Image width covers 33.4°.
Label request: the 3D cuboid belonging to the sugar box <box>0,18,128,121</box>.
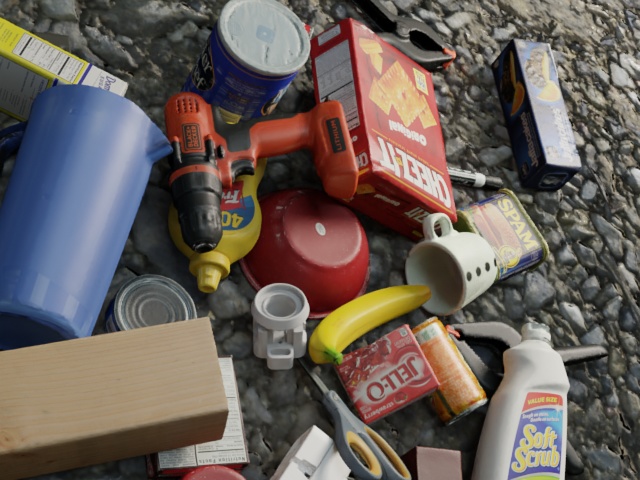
[{"bbox_3d":[-0.290,-0.161,1.078,0.176,0.093,0.048,25,54,-12],"label":"sugar box"}]

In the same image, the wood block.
[{"bbox_3d":[-0.190,0.139,0.920,0.206,0.090,0.091,-9,65,-14],"label":"wood block"}]

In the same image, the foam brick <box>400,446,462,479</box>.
[{"bbox_3d":[0.108,0.251,1.058,0.053,0.051,0.078,12,57,-19],"label":"foam brick"}]

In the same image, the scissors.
[{"bbox_3d":[0.010,0.166,1.037,0.202,0.016,0.096,45,16,15],"label":"scissors"}]

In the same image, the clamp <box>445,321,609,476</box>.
[{"bbox_3d":[0.228,0.143,1.190,0.210,0.036,0.164,34,56,-5],"label":"clamp"}]

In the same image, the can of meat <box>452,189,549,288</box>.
[{"bbox_3d":[0.204,0.000,1.254,0.083,0.058,0.102,-21,73,-32],"label":"can of meat"}]

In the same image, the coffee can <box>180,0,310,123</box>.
[{"bbox_3d":[-0.084,-0.182,1.163,0.102,0.140,0.103,12,57,-20],"label":"coffee can"}]

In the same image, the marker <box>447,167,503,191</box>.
[{"bbox_3d":[0.171,-0.078,1.306,0.121,0.020,0.020,9,58,-22],"label":"marker"}]

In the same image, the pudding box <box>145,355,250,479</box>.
[{"bbox_3d":[-0.120,0.166,1.003,0.089,0.039,0.113,2,63,-25],"label":"pudding box"}]

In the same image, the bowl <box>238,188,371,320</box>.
[{"bbox_3d":[-0.008,0.001,1.147,0.162,0.055,0.162,12,57,-19],"label":"bowl"}]

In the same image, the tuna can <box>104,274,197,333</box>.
[{"bbox_3d":[-0.164,0.077,1.036,0.086,0.034,0.086,12,57,-20],"label":"tuna can"}]

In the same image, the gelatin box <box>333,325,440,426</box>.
[{"bbox_3d":[0.068,0.139,1.095,0.089,0.030,0.073,-26,74,-6],"label":"gelatin box"}]

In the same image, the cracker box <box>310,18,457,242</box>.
[{"bbox_3d":[0.073,-0.126,1.217,0.164,0.072,0.213,26,48,-44],"label":"cracker box"}]

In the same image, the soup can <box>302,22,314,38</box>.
[{"bbox_3d":[-0.068,-0.242,1.254,0.102,0.069,0.068,26,53,-11],"label":"soup can"}]

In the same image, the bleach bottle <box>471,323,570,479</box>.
[{"bbox_3d":[0.205,0.204,1.099,0.102,0.068,0.250,21,64,-21],"label":"bleach bottle"}]

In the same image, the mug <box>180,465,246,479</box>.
[{"bbox_3d":[-0.108,0.255,0.928,0.093,0.082,0.117,37,52,-3],"label":"mug"}]

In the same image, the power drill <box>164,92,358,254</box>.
[{"bbox_3d":[-0.060,-0.074,1.075,0.187,0.057,0.184,-4,60,-13],"label":"power drill"}]

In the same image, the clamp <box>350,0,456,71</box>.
[{"bbox_3d":[0.093,-0.270,1.371,0.171,0.039,0.120,15,61,-23],"label":"clamp"}]

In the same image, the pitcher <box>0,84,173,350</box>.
[{"bbox_3d":[-0.250,-0.016,1.001,0.144,0.149,0.242,30,54,-27],"label":"pitcher"}]

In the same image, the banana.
[{"bbox_3d":[0.043,0.089,1.115,0.070,0.037,0.197,12,26,31],"label":"banana"}]

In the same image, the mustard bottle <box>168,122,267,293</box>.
[{"bbox_3d":[-0.108,-0.032,1.112,0.096,0.058,0.191,6,59,-4],"label":"mustard bottle"}]
